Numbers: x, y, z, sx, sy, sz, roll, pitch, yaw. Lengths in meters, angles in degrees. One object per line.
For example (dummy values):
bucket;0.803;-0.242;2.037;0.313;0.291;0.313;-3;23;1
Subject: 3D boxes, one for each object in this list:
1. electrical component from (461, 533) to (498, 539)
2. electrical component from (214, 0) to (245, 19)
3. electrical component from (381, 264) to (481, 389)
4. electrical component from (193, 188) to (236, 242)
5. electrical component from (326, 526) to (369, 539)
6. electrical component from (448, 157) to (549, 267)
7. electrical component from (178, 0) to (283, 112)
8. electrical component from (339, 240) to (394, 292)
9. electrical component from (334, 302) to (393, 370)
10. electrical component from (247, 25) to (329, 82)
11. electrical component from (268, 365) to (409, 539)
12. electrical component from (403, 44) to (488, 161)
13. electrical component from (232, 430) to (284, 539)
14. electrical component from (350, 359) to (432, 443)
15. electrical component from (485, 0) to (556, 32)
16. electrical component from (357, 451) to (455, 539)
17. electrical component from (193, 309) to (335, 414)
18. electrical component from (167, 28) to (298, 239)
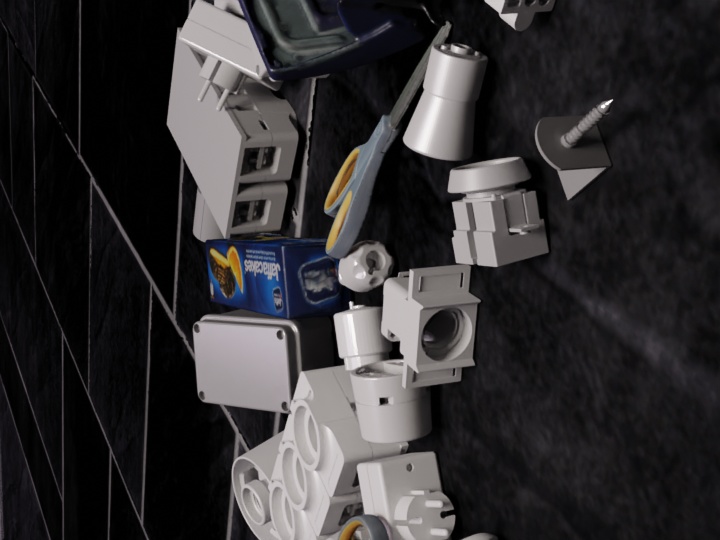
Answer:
electrical component;0.074;0.201;0.681;0.062;0.048;0.048;68;151;16
electrical component;-0.089;-0.258;0.906;0.100;0.048;0.099;31;123;59
electrical component;0.044;0.033;0.707;0.064;0.042;0.081;-143;53;-59
electrical component;-0.140;-0.071;1.062;0.043;0.043;0.081;54;142;46
electrical component;0.005;0.218;0.813;0.048;0.055;0.066;-27;71;63
electrical component;0.077;-0.034;0.619;0.066;0.048;0.055;7;110;64
electrical component;-0.110;-0.170;0.897;0.075;0.083;0.047;-63;-14;4
electrical component;0.000;0.000;0.799;0.061;0.035;0.035;149;112;-65
electrical component;0.004;0.061;0.797;0.040;0.040;0.078;-14;84;64
electrical component;-0.041;-0.197;0.811;0.113;0.057;0.078;-30;69;62
electrical component;-0.025;0.158;0.855;0.089;0.062;0.150;60;146;40
electrical component;0.054;-0.105;0.656;0.044;0.044;0.065;47;132;51
electrical component;-0.073;0.203;0.992;0.099;0.064;0.099;32;132;44
electrical component;0.023;0.091;0.750;0.055;0.055;0.047;8;106;64
electrical component;0.080;-0.172;0.581;0.055;0.048;0.066;50;139;37
electrical component;0.040;0.170;0.740;0.076;0.047;0.083;-24;75;63
electrical component;-0.082;0.076;0.910;0.113;0.057;0.078;2;98;37
electrical component;-0.117;-0.129;0.981;0.186;0.060;0.105;58;144;42
